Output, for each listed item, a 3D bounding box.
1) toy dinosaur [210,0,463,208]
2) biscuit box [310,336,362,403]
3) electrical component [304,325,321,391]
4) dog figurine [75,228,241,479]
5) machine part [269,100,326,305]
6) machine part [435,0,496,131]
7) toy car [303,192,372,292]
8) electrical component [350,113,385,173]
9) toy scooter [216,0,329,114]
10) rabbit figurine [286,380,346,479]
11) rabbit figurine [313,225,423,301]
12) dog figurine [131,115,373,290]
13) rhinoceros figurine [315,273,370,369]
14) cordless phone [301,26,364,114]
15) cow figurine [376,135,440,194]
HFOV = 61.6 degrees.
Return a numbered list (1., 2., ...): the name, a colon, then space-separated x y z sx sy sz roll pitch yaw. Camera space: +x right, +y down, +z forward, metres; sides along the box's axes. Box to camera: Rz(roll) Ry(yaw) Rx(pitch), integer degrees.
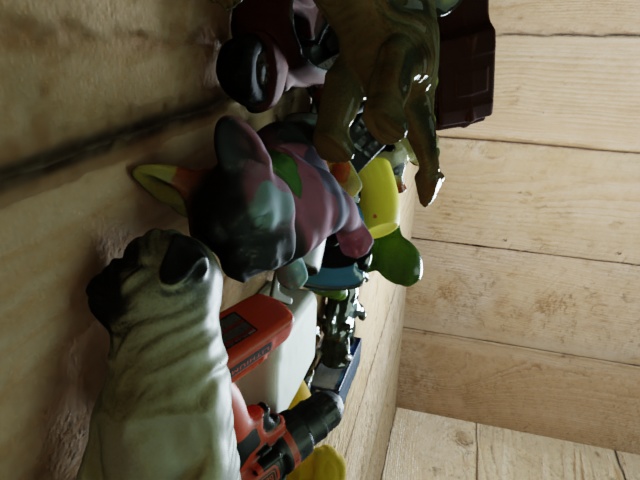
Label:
1. toy dinosaur: 0.007 -0.225 0.378 0.198 0.105 0.470 -53 126 -37
2. biscuit box: 0.029 0.246 0.994 0.203 0.059 0.062 -46 139 -67
3. electrical component: -0.030 0.157 0.737 0.078 0.045 0.102 56 43 -72
4. dog figurine: -0.087 0.107 0.344 0.172 0.121 0.190 95 1 -62
5. machine part: -0.022 -0.050 0.596 0.079 0.079 0.243 59 41 -68
6. machine part: 0.184 -0.279 0.783 0.200 0.087 0.201 73 8 -47
7. toy car: -0.001 -0.002 0.688 0.103 0.109 0.161 122 -31 -61
8. electrical component: 0.043 -0.153 0.697 0.058 0.134 0.115 33 25 -30
9. toy scooter: -0.023 -0.190 0.475 0.135 0.075 0.183 17 80 -53
10. rabbit figurine: -0.034 0.244 0.637 0.162 0.122 0.173 87 -2 -45
11. rabbit figurine: 0.079 0.024 0.845 0.121 0.170 0.159 80 23 -51
12. dog figurine: -0.046 -0.048 0.432 0.219 0.108 0.191 34 38 -60
13. rhinoceros figurine: 0.040 0.131 0.951 0.112 0.073 0.190 9 88 -78
14. cordless phone: 0.027 -0.219 0.629 0.146 0.089 0.184 61 16 -9
15. cow figurine: 0.098 -0.136 0.845 0.086 0.195 0.127 -131 -152 -56
